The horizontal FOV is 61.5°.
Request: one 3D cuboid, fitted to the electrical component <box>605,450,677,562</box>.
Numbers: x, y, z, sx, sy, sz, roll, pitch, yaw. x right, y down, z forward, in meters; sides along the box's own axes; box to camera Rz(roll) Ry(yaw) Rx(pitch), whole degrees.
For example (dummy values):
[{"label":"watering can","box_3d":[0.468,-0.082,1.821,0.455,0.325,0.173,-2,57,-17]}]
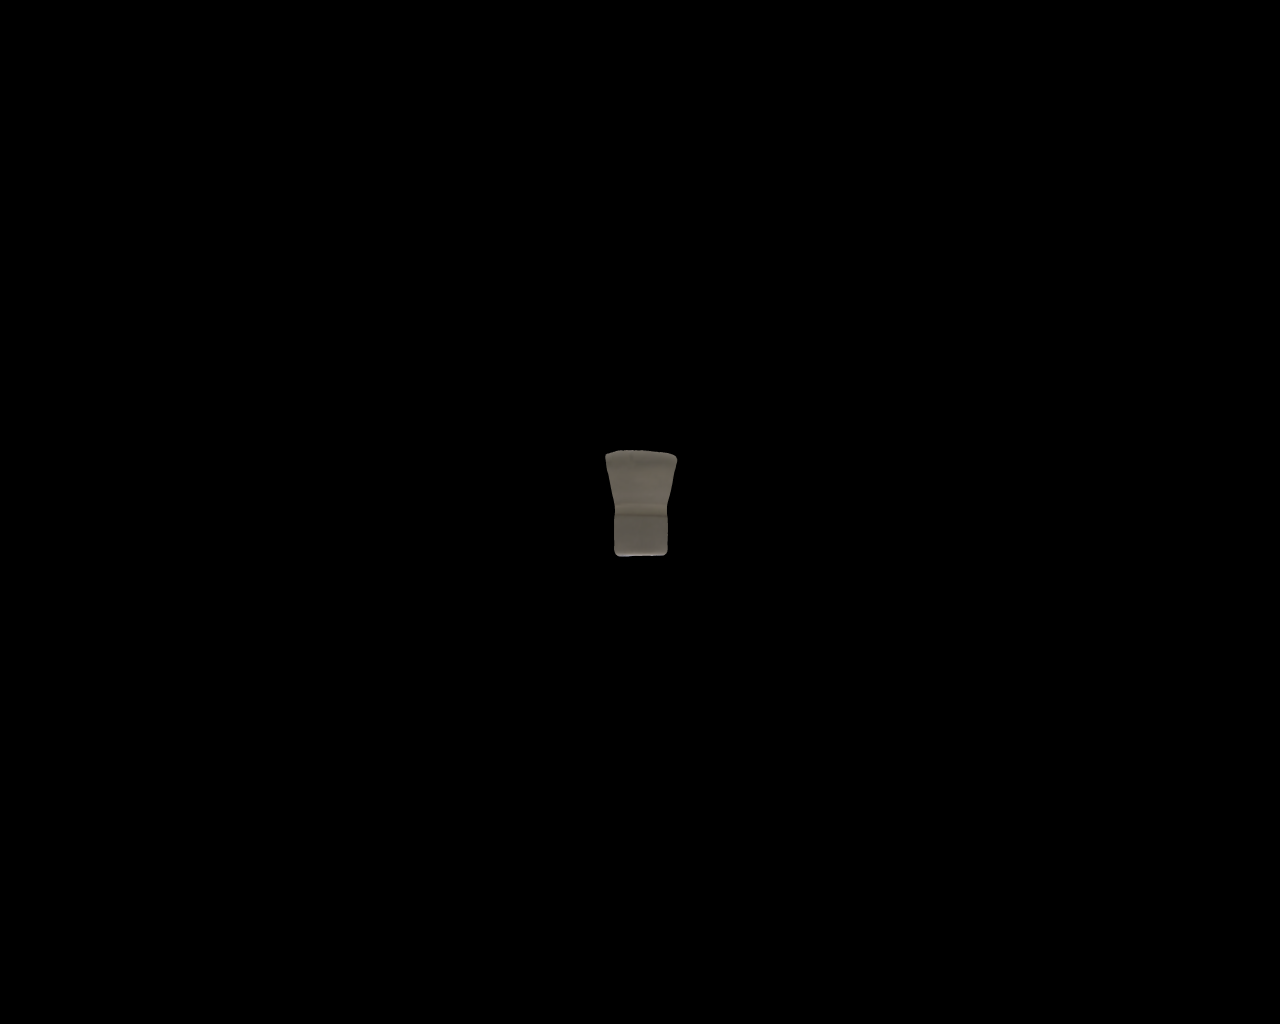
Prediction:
[{"label":"electrical component","box_3d":[0.001,-0.003,0.650,0.044,0.065,0.044,0,-4,0]}]
